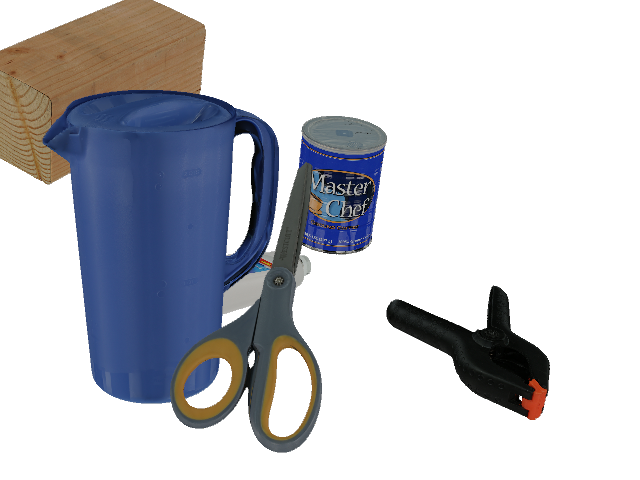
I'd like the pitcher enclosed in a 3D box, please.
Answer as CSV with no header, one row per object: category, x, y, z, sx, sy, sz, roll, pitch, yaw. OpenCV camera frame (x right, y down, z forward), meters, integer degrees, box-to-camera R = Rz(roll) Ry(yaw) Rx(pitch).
pitcher,-0.126,0.003,0.872,0.149,0.243,0.144,9,23,17

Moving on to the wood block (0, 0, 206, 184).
wood block,-0.206,-0.145,0.986,0.090,0.091,0.205,28,40,21

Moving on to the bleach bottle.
bleach bottle,-0.118,0.052,1.404,0.250,0.068,0.103,-13,28,-42

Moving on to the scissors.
scissors,-0.044,0.036,0.645,0.096,0.202,0.016,-7,-36,1

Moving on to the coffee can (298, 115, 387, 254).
coffee can,0.021,-0.069,1.306,0.102,0.140,0.103,5,28,-3

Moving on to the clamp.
clamp,0.149,0.089,0.919,0.120,0.039,0.172,-18,38,-26
